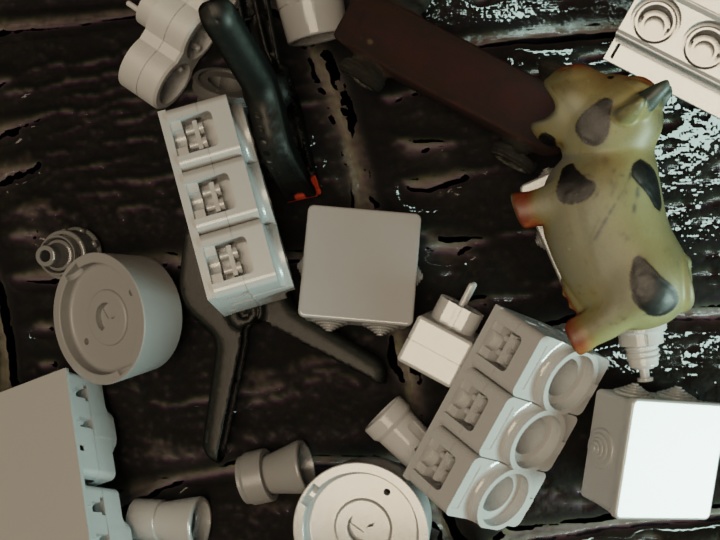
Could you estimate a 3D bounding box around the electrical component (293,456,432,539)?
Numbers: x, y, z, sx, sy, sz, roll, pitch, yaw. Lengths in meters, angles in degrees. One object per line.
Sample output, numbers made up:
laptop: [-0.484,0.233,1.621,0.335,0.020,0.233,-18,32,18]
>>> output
electrical component: [0.006,0.201,0.861,0.108,0.060,0.108,0,92,13]

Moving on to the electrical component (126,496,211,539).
electrical component: [-0.164,0.212,0.910,0.065,0.044,0.044,-1,92,17]

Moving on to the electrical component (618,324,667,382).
electrical component: [0.214,0.046,0.820,0.040,0.040,0.078,-6,91,13]

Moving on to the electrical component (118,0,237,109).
electrical component: [-0.160,-0.210,0.888,0.074,0.052,0.138,35,99,9]

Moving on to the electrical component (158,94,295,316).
electrical component: [-0.101,-0.049,0.836,0.062,0.089,0.150,-16,80,-2]

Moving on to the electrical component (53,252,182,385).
electrical component: [-0.196,0.038,0.896,0.108,0.060,0.108,3,95,34]

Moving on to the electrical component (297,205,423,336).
electrical component: [0.000,0.000,0.848,0.100,0.048,0.099,5,80,1]

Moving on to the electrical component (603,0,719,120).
electrical component: [0.253,-0.161,0.793,0.121,0.063,0.078,30,98,10]

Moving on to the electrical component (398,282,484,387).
electrical component: [0.071,0.044,0.839,0.047,0.066,0.076,28,97,10]

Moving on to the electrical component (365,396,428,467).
electrical component: [0.034,0.131,0.864,0.046,0.040,0.040,45,100,2]

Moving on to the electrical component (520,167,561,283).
electrical component: [0.180,-0.041,0.820,0.100,0.048,0.099,-24,87,12]

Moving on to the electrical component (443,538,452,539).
electrical component: [0.094,0.318,0.846,0.105,0.060,0.186,12,94,12]

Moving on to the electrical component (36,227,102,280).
electrical component: [-0.251,-0.013,0.910,0.048,0.062,0.048,0,92,12]

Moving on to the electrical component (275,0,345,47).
electrical component: [-0.038,-0.208,0.861,0.055,0.055,0.047,-11,93,13]

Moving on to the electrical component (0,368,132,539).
electrical component: [-0.257,0.190,0.894,0.105,0.060,0.186,-21,68,16]

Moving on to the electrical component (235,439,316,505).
electrical component: [-0.070,0.167,0.885,0.055,0.045,0.045,-15,89,13]

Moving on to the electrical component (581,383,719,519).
electrical component: [0.217,0.135,0.800,0.100,0.048,0.099,6,94,-24]

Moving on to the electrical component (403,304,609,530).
electrical component: [0.114,0.114,0.811,0.062,0.089,0.150,36,101,47]
